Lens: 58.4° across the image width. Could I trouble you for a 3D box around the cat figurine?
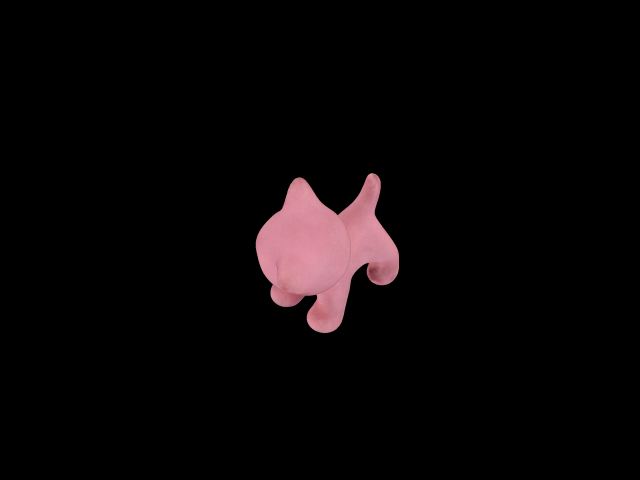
[{"bbox_3d":[0.004,0.001,0.400,0.067,0.118,0.128,32,54,27],"label":"cat figurine"}]
